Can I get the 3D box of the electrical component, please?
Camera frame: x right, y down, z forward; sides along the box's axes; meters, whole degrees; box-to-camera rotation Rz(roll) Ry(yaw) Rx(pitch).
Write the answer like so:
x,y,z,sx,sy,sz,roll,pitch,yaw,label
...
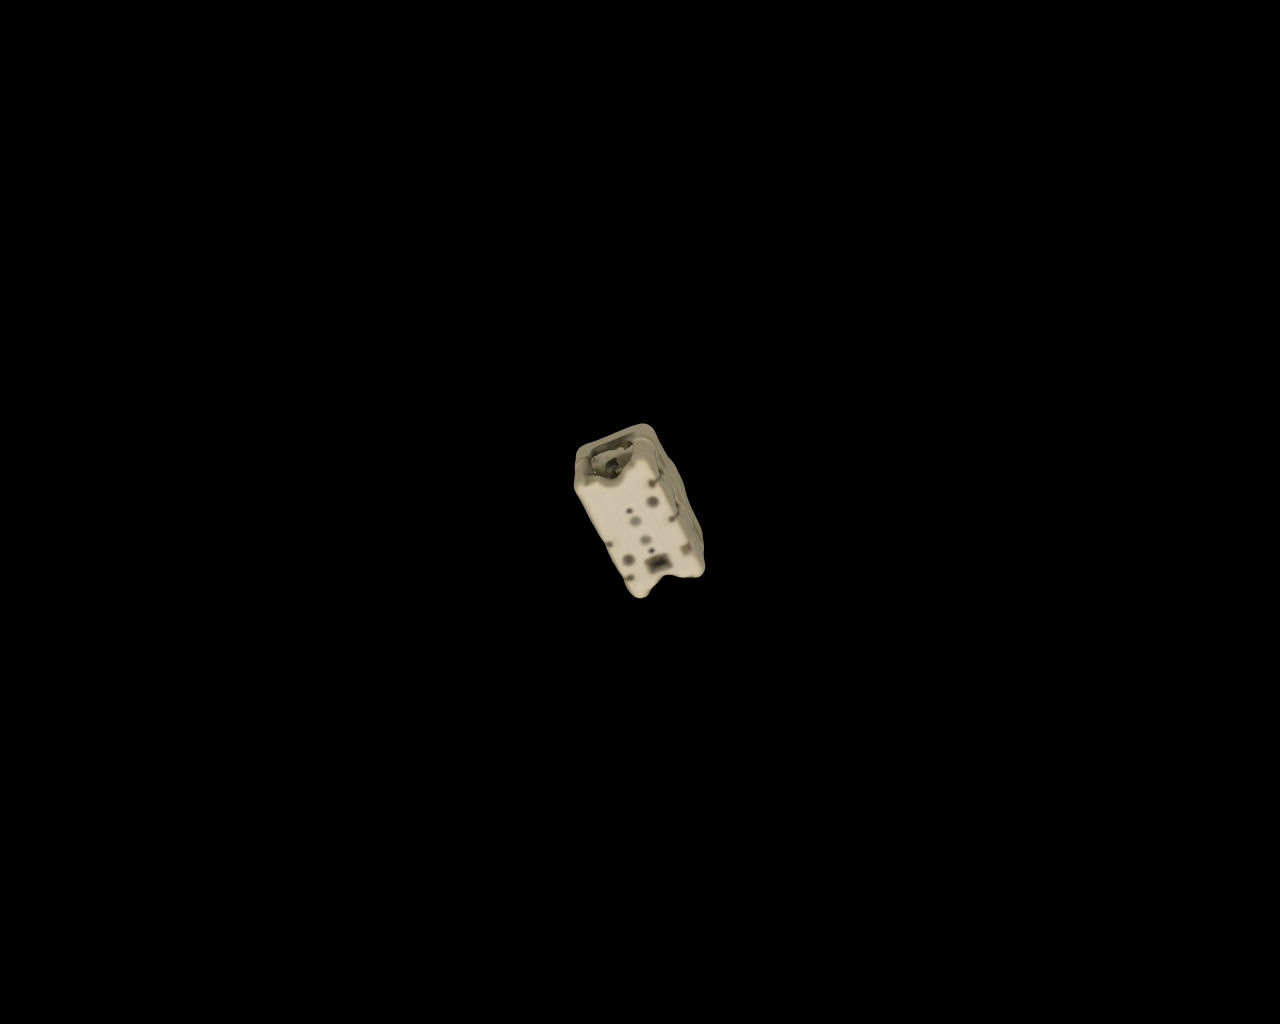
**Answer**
x,y,z,sx,sy,sz,roll,pitch,yaw,label
0.001,-0.003,0.650,0.050,0.089,0.056,-21,28,12,electrical component
